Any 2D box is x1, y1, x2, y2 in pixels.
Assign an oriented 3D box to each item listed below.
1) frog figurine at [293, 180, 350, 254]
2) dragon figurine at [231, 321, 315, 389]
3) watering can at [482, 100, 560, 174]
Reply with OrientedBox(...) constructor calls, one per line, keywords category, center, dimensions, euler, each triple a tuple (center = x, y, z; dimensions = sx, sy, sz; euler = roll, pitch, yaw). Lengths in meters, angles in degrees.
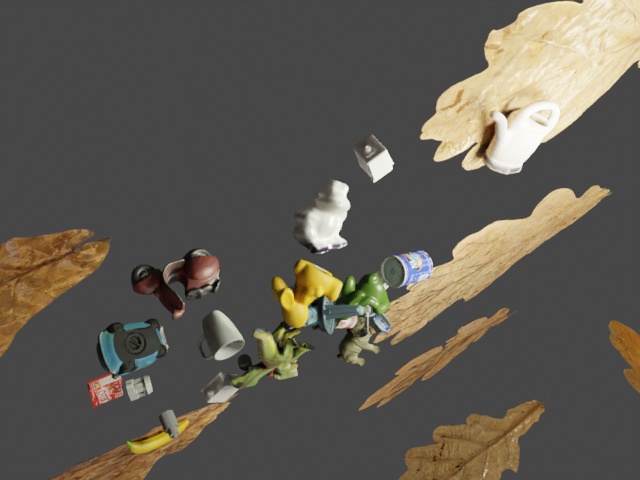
OrientedBox(category="frog figurine", center=(0.004, -0.059, 1.182), dimensions=(0.138, 0.123, 0.158), euler=(-5, 101, -30))
OrientedBox(category="dragon figurine", center=(-0.157, 0.356, 1.505), dimensions=(0.242, 0.124, 0.406), euler=(-48, 149, 6))
OrientedBox(category="watering can", center=(0.514, -0.279, 1.387), dimensions=(0.350, 0.106, 0.219), euler=(-13, 143, -36))
